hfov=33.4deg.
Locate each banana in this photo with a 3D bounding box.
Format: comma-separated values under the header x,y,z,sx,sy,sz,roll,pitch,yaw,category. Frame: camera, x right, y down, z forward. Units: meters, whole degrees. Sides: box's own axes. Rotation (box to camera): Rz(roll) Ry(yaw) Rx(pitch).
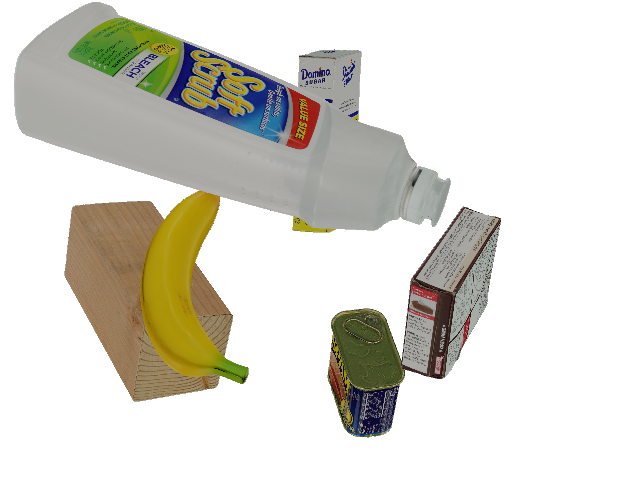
x,y,z,sx,sy,sz,roll,pitch,yaw,category
-0.101,0.032,0.799,0.069,0.198,0.037,4,-45,-18,banana

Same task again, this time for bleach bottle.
x,y,z,sx,sy,sz,roll,pitch,yaw,category
-0.045,-0.065,0.619,0.251,0.068,0.102,19,37,13,bleach bottle

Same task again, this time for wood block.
x,y,z,sx,sy,sz,roll,pitch,yaw,category
-0.175,0.053,1.051,0.090,0.091,0.206,-5,35,-31,wood block

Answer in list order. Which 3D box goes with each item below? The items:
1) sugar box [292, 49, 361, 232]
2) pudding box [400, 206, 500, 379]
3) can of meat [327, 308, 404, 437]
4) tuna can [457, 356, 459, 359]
x,y,z,sx,sy,sz,roll,pitch,yaw,category
0.007,-0.102,1.082,0.048,0.176,0.093,5,14,17,sugar box
0.103,0.040,0.835,0.039,0.090,0.113,16,38,19,pudding box
0.043,0.134,1.069,0.057,0.084,0.102,-6,44,-12,can of meat
0.141,0.102,1.269,0.034,0.086,0.086,-6,-2,22,tuna can
